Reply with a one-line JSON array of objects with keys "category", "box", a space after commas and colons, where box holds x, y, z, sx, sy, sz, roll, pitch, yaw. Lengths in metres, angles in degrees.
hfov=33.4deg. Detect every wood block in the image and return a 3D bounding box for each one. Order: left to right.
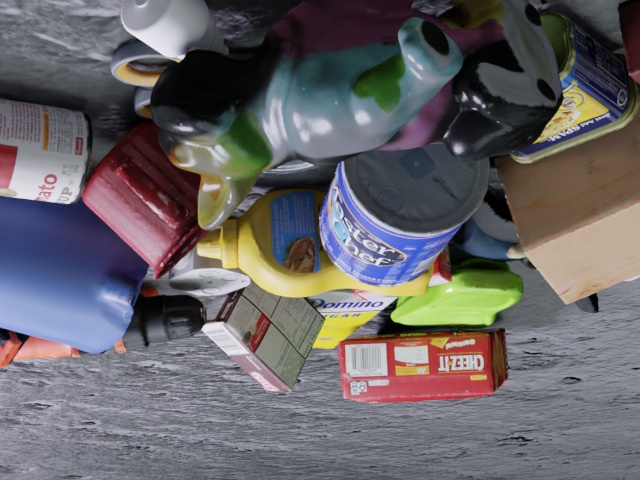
[{"category": "wood block", "box": [0.241, -0.047, 0.744, 0.206, 0.090, 0.090, -25, 142, 20]}]

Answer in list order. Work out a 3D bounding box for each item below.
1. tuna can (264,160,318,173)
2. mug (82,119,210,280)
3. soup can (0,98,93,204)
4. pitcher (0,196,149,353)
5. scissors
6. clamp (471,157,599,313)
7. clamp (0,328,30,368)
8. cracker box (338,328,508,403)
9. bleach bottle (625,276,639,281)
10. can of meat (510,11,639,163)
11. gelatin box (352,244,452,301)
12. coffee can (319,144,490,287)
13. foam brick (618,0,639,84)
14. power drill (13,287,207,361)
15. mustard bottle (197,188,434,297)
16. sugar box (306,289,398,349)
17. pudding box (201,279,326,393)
[{"category": "tuna can", "box": [-0.027, -0.080, 0.763, 0.086, 0.034, 0.086, -3, 159, -1]}, {"category": "mug", "box": [-0.116, -0.032, 0.755, 0.093, 0.081, 0.117, -47, 180, 2]}, {"category": "soup can", "box": [-0.214, -0.064, 0.730, 0.102, 0.068, 0.069, 7, 156, -28]}, {"category": "pitcher", "box": [-0.265, -0.002, 0.821, 0.242, 0.145, 0.149, 19, 138, -37]}, {"category": "scissors", "box": [-0.048, -0.119, 0.684, 0.202, 0.016, 0.096, -16, 156, 28]}, {"category": "clamp", "box": [0.200, -0.026, 0.858, 0.209, 0.036, 0.165, 29, 134, -19]}, {"category": "clamp", "box": [-0.284, 0.046, 0.915, 0.120, 0.172, 0.039, 5, 124, -48]}, {"category": "cracker box", "box": [0.124, 0.140, 1.213, 0.164, 0.072, 0.213, -5, 175, 14]}, {"category": "bleach bottle", "box": [0.328, -0.041, 0.882, 0.102, 0.068, 0.251, 17, 148, -34]}, {"category": "can of meat", "box": [0.145, -0.100, 0.708, 0.102, 0.057, 0.083, -21, 151, 38]}, {"category": "gelatin box", "box": [0.070, 0.009, 0.951, 0.089, 0.073, 0.030, -16, 156, 28]}, {"category": "coffee can", "box": [0.058, -0.032, 0.792, 0.102, 0.103, 0.140, -1, 163, -7]}, {"category": "foam brick", "box": [0.231, -0.121, 0.673, 0.051, 0.053, 0.078, -20, 152, 37]}, {"category": "power drill", "box": [-0.196, 0.076, 1.023, 0.184, 0.057, 0.187, -5, 179, -2]}, {"category": "mustard bottle", "box": [-0.006, 0.001, 0.887, 0.191, 0.096, 0.058, -1, 149, -5]}, {"category": "sugar box", "box": [0.005, 0.069, 1.133, 0.093, 0.048, 0.176, 5, 158, -20]}, {"category": "pudding box", "box": [-0.053, 0.080, 1.032, 0.039, 0.090, 0.113, -7, 135, 42]}]
